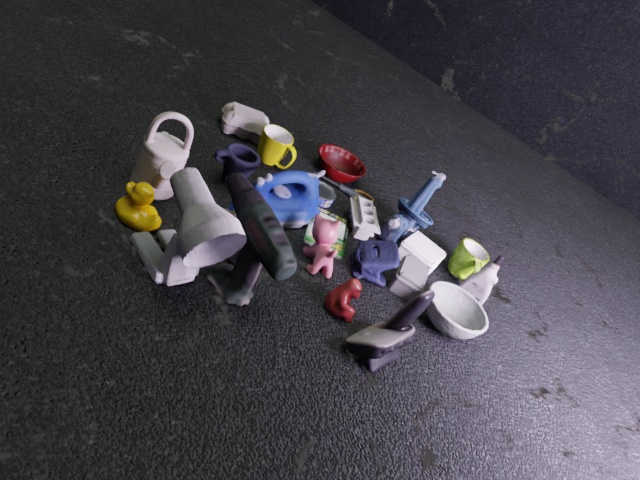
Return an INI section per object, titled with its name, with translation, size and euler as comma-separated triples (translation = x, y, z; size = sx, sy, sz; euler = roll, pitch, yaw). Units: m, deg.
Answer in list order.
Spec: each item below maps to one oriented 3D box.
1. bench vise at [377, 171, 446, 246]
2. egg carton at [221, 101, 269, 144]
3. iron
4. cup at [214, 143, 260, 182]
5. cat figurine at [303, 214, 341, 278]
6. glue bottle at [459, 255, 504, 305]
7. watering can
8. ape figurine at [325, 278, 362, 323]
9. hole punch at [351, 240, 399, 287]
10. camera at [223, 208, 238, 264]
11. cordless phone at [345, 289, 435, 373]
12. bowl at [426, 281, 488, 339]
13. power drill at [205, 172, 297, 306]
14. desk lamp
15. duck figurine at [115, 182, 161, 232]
[bench vise]
translation = 0.263, -0.078, 1.559
size = 0.121, 0.219, 0.208
euler = 32, 32, 1
[egg carton]
translation = -0.215, -0.338, 1.654
size = 0.151, 0.069, 0.107
euler = 15, 36, -24
[iron]
translation = -0.100, -0.114, 1.380
size = 0.259, 0.141, 0.118
euler = -6, 48, -44
[cup]
translation = -0.216, -0.179, 1.415
size = 0.118, 0.095, 0.091
euler = 2, 42, -38
[cat figurine]
translation = 0.012, 0.005, 1.335
size = 0.067, 0.117, 0.127
euler = 13, 37, -26
[glue bottle]
translation = 0.424, 0.105, 1.489
size = 0.078, 0.173, 0.037
euler = 39, 33, 12
[watering can]
translation = -0.331, -0.185, 1.234
size = 0.101, 0.194, 0.172
euler = -6, 48, -44
[ape figurine]
translation = 0.059, 0.122, 1.239
size = 0.076, 0.092, 0.078
euler = 30, 32, -3
[hole punch]
translation = 0.134, 0.046, 1.405
size = 0.101, 0.091, 0.108
euler = 21, 34, -15
[camera]
translation = -0.150, -0.018, 1.247
size = 0.143, 0.100, 0.137
euler = 43, 34, 18
[cordless phone]
translation = 0.148, 0.169, 1.162
size = 0.094, 0.185, 0.148
euler = 45, 35, 20
[bowl]
translation = 0.319, 0.183, 1.389
size = 0.168, 0.074, 0.167
euler = 22, 34, -15
[power drill]
translation = -0.144, 0.014, 1.108
size = 0.076, 0.208, 0.229
euler = -12, 52, -47
[desk lamp]
translation = -0.245, -0.012, 1.055
size = 0.118, 0.213, 0.202
euler = -8, 49, -45
[duck figurine]
translation = -0.360, -0.074, 1.162
size = 0.104, 0.086, 0.078
euler = 39, 33, 12
